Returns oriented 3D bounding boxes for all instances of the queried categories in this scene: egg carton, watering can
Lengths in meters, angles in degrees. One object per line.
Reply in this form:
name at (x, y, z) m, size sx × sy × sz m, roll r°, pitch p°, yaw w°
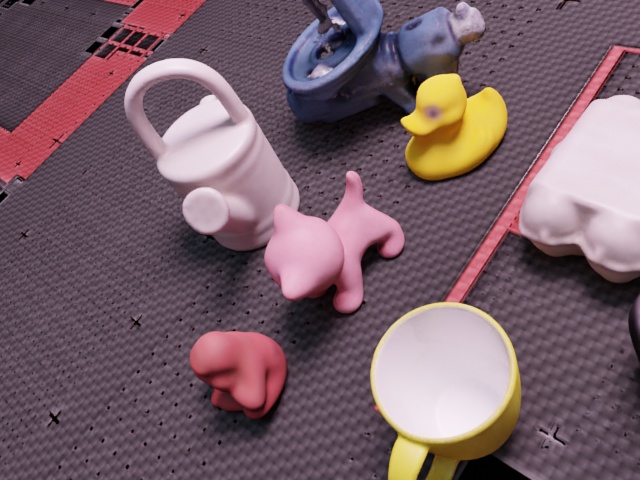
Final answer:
egg carton at (0.226, -0.043, 0.435) m, size 0.107 × 0.070 × 0.150 m, roll 28°, pitch 71°, yaw 36°
watering can at (-0.096, -0.077, 0.522) m, size 0.101 × 0.195 × 0.172 m, roll -36°, pitch 50°, yaw -4°

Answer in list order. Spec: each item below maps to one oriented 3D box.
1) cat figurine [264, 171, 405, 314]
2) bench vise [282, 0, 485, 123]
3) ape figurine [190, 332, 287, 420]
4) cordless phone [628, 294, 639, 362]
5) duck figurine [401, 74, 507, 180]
cat figurine at (0.004, 0.002, 0.470) m, size 0.067 × 0.118 × 0.128 m, roll 22°, pitch 68°, yaw 35°
bench vise at (0.039, -0.214, 0.544) m, size 0.207 × 0.220 × 0.121 m, roll -18°, pitch 51°, yaw 12°
ape figurine at (-0.070, 0.100, 0.449) m, size 0.076 × 0.092 × 0.077 m, roll -37°, pitch 50°, yaw -5°
cordless phone at (0.247, 0.024, 0.301) m, size 0.147 × 0.186 × 0.094 m, roll -25°, pitch 50°, yaw 6°
duck figurine at (0.119, -0.114, 0.524) m, size 0.104 × 0.086 × 0.077 m, roll -32°, pitch 50°, yaw -1°
